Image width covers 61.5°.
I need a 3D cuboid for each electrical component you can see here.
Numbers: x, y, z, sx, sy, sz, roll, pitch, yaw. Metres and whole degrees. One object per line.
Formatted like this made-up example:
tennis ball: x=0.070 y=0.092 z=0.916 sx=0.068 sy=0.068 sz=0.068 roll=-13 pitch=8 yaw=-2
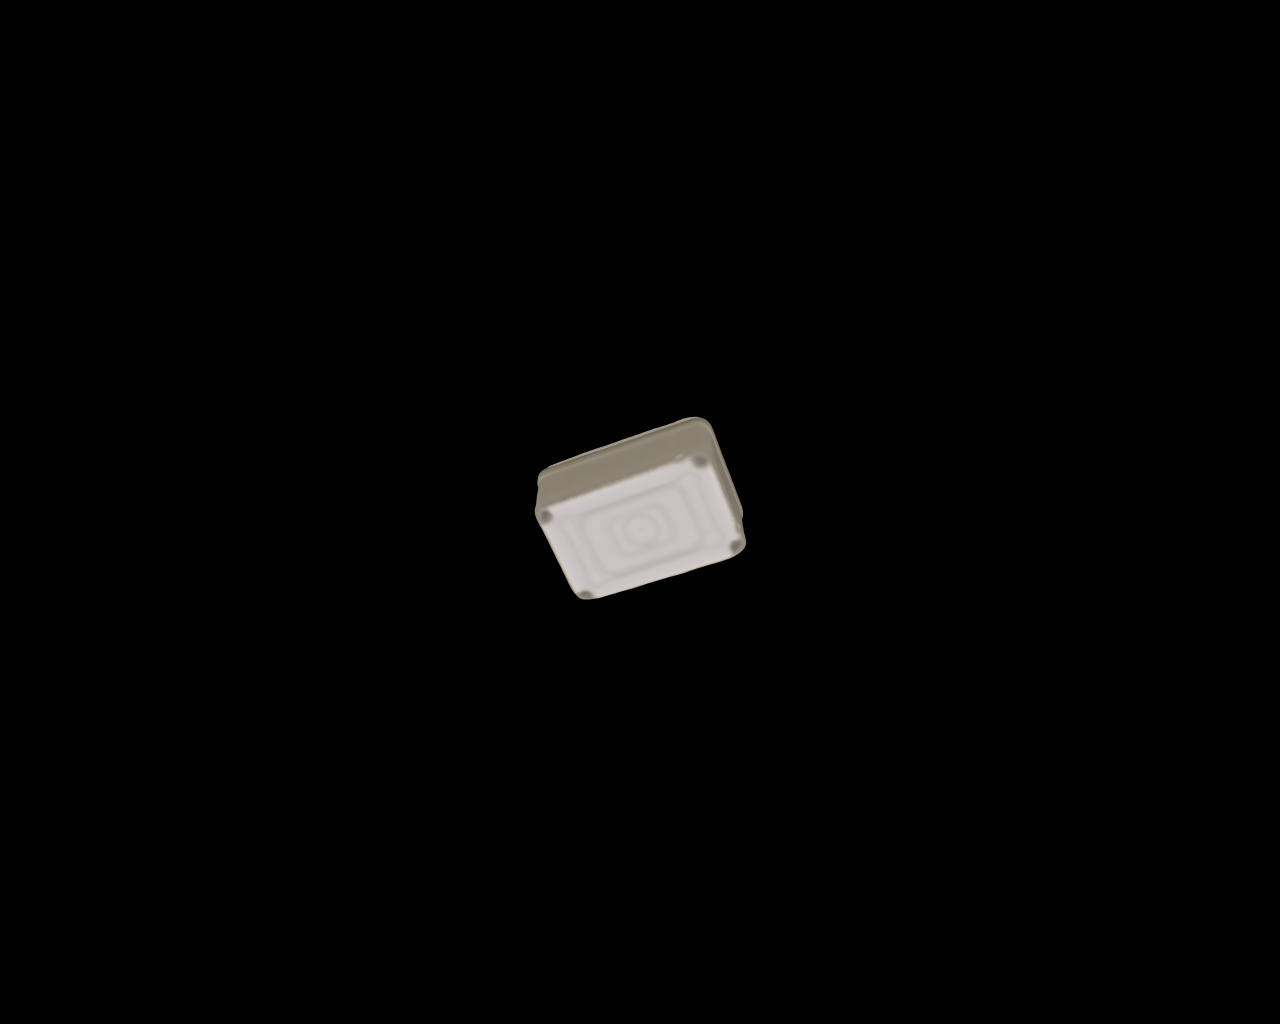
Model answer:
electrical component: x=0.001 y=-0.003 z=0.650 sx=0.113 sy=0.078 sz=0.057 roll=-18 pitch=29 yaw=10
